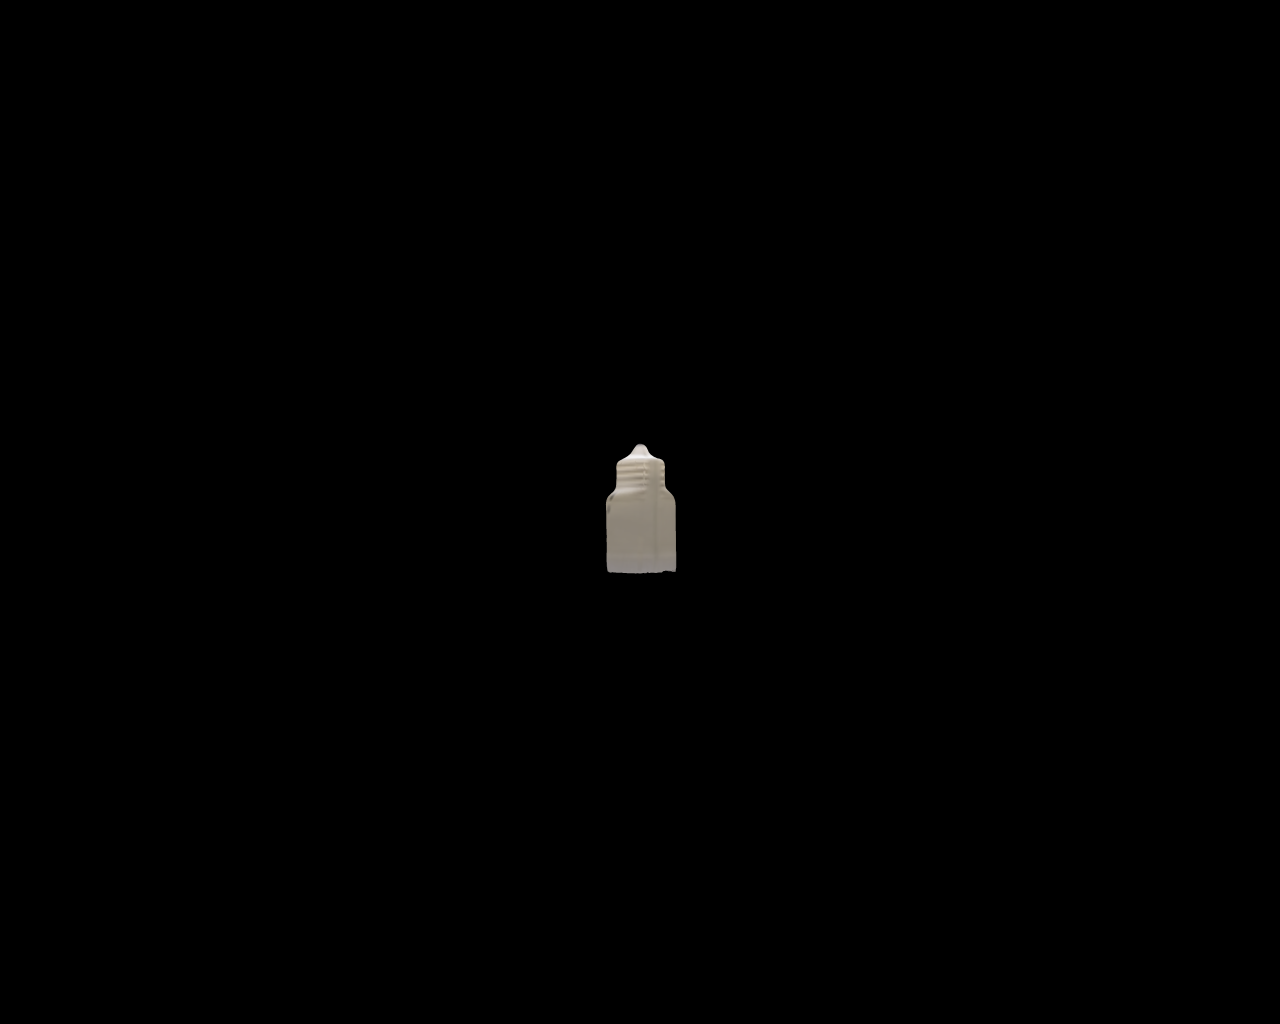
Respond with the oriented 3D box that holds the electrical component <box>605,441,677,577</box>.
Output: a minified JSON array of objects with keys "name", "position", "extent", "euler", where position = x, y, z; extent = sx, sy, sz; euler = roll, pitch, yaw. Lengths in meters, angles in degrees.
[{"name":"electrical component","position":[0.001,-0.003,0.650],"extent":[0.043,0.081,0.043],"euler":[0,0,0]}]
